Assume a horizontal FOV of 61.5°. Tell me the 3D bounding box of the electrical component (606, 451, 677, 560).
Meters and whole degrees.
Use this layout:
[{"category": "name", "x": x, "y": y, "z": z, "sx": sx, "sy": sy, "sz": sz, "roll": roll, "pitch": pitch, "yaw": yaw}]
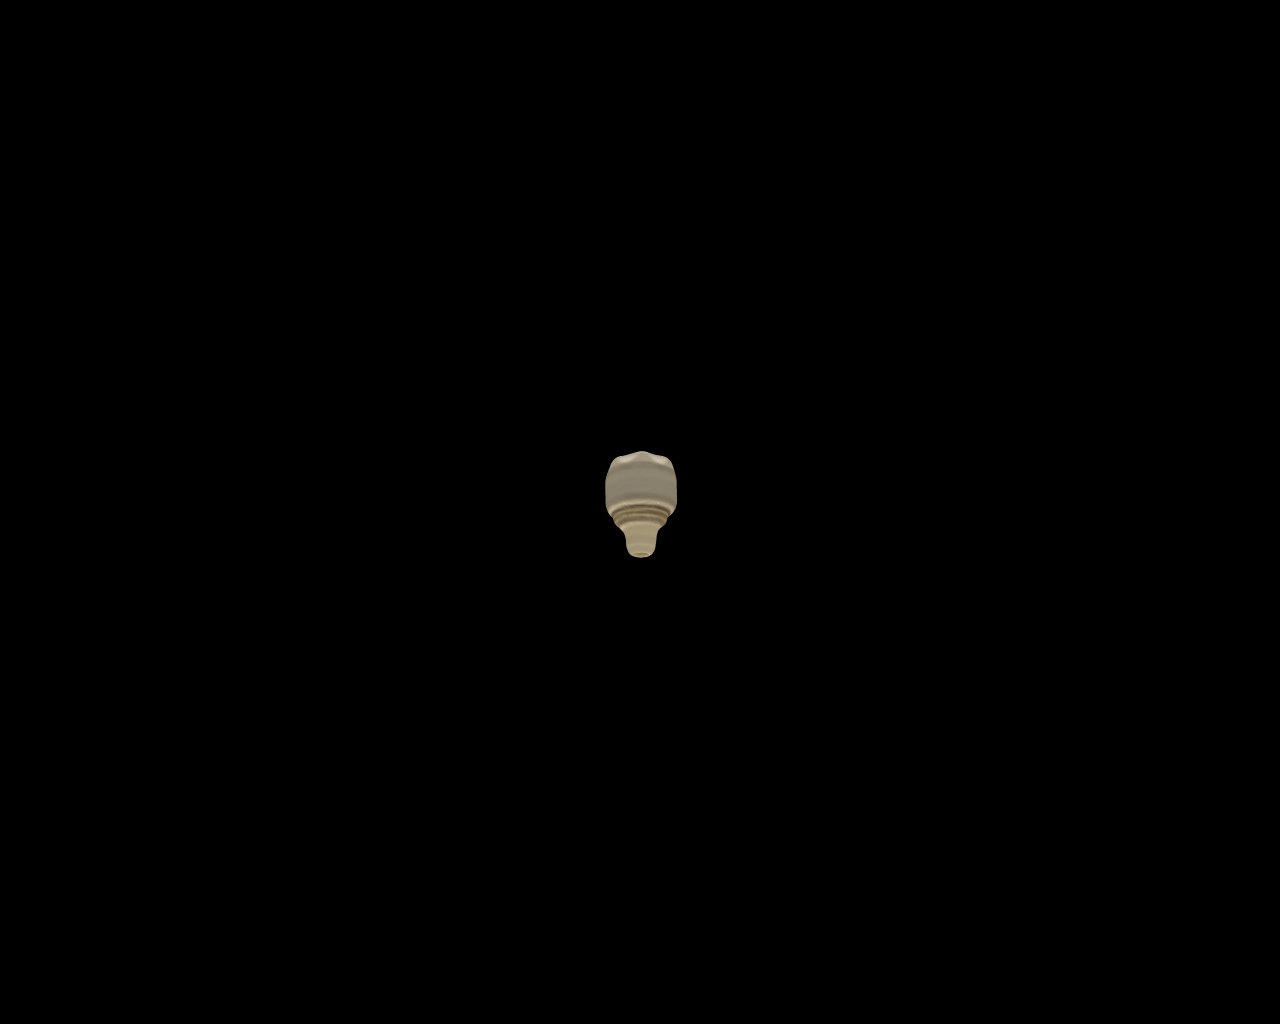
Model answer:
[{"category": "electrical component", "x": 0.001, "y": -0.003, "z": 0.650, "sx": 0.043, "sy": 0.062, "sz": 0.043, "roll": 0, "pitch": -19, "yaw": 0}]
